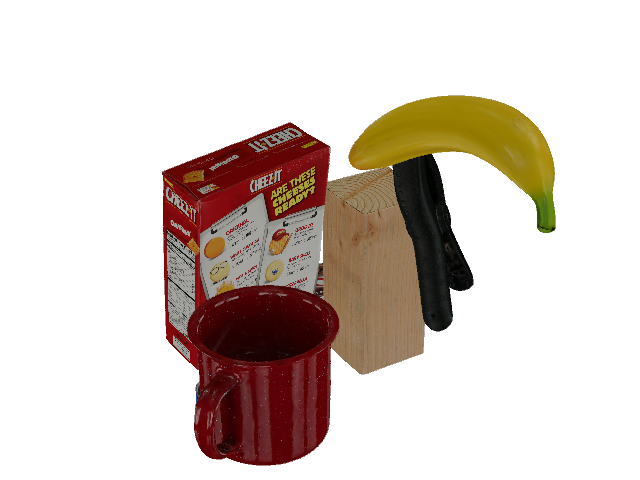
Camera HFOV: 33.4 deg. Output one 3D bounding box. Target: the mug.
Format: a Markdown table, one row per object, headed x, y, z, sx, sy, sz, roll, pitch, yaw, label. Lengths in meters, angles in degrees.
| x | y | z | sx | sy | sz | roll | pitch | yaw | label |
| --- | --- | --- | --- | --- | --- | --- | --- | --- | --- |
| -0.040 | 0.091 | 0.658 | 0.093 | 0.081 | 0.117 | 12 | 30 | 23 | mug |

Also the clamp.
| x | y | z | sx | sy | sz | roll | pitch | yaw | label |
| --- | --- | --- | --- | --- | --- | --- | --- | --- | --- |
| 0.093 | -0.009 | 0.919 | 0.039 | 0.171 | 0.120 | -16 | 19 | 17 | clamp |

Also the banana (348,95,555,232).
| x | y | z | sx | sy | sz | roll | pitch | yaw | label |
| --- | --- | --- | --- | --- | --- | --- | --- | --- | --- |
| 0.086 | -0.063 | 0.699 | 0.037 | 0.069 | 0.198 | 26 | -1 | -37 | banana |

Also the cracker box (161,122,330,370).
| x | y | z | sx | sy | sz | roll | pitch | yaw | label |
| --- | --- | --- | --- | --- | --- | --- | --- | --- | --- |
| -0.078 | 0.005 | 1.085 | 0.163 | 0.214 | 0.072 | -26 | 46 | -35 | cracker box |

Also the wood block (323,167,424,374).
| x | y | z | sx | sy | sz | roll | pitch | yaw | label |
| --- | --- | --- | --- | --- | --- | --- | --- | --- | --- |
| 0.061 | 0.034 | 1.209 | 0.090 | 0.206 | 0.090 | -16 | 32 | -26 | wood block |

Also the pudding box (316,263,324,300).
| x | y | z | sx | sy | sz | roll | pitch | yaw | label |
| --- | --- | --- | --- | --- | --- | --- | --- | --- | --- |
| 0.012 | 0.065 | 1.463 | 0.113 | 0.039 | 0.090 | -15 | 26 | -25 | pudding box |

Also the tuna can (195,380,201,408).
| x | y | z | sx | sy | sz | roll | pitch | yaw | label |
| --- | --- | --- | --- | --- | --- | --- | --- | --- | --- |
| -0.065 | 0.143 | 0.918 | 0.086 | 0.034 | 0.086 | 3 | 16 | -1 | tuna can |
